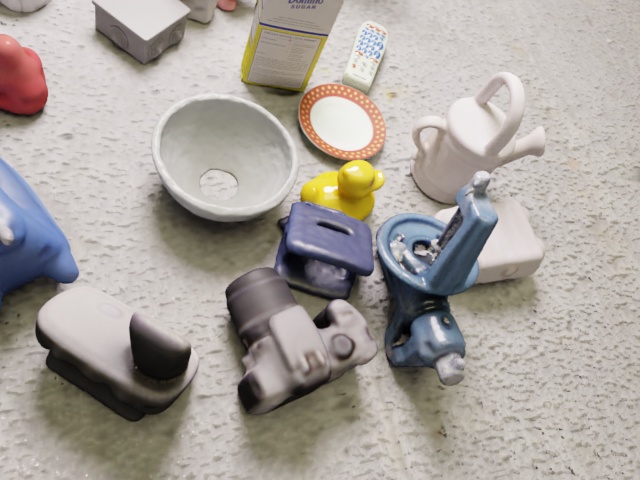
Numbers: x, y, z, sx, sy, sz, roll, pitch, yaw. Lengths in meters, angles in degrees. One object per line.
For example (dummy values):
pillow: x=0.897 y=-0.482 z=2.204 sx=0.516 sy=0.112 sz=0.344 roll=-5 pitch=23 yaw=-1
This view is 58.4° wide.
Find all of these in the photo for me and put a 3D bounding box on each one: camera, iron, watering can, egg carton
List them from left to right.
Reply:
iron: x=-0.336 y=-0.058 z=0.533 sx=0.119 sy=0.141 sz=0.258 roll=-32 pitch=78 yaw=-31
camera: x=-0.029 y=0.090 z=0.597 sx=0.143 sy=0.100 sz=0.136 roll=-20 pitch=72 yaw=-28
watering can: x=0.211 y=-0.138 z=0.752 sx=0.173 sy=0.194 sz=0.101 roll=-12 pitch=69 yaw=-26
egg carton: x=0.221 y=0.004 z=0.755 sx=0.151 sy=0.069 sz=0.107 roll=-7 pitch=67 yaw=-24

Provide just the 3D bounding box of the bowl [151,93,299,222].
bowl: x=-0.114 y=-0.084 z=0.671 sx=0.168 sy=0.074 sz=0.167 roll=9 pitch=61 yaw=-16

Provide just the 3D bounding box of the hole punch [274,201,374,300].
hole punch: x=0.006 y=0.002 z=0.661 sx=0.109 sy=0.091 sz=0.101 roll=17 pitch=59 yaw=-11

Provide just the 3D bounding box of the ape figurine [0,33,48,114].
ape figurine: x=-0.339 y=-0.188 z=0.629 sx=0.078 sy=0.092 sz=0.076 roll=-36 pitch=80 yaw=-31

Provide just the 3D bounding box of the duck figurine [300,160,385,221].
duck figurine: x=0.032 y=-0.066 z=0.710 sx=0.105 sy=0.086 sz=0.077 roll=-6 pitch=66 yaw=-23

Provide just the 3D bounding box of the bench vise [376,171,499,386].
bench vise: x=0.142 y=0.038 z=0.618 sx=0.122 sy=0.219 sz=0.207 roll=-16 pitch=70 yaw=-27

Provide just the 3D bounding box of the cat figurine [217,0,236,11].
cat figurine: x=-0.135 y=-0.393 z=0.798 sx=0.128 sy=0.117 sz=0.067 roll=18 pitch=59 yaw=-11

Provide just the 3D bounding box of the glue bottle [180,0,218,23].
glue bottle: x=-0.162 y=-0.365 z=0.740 sx=0.078 sy=0.173 sz=0.037 roll=14 pitch=60 yaw=-13

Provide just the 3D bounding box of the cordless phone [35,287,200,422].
cordless phone: x=-0.172 y=0.079 z=0.498 sx=0.147 sy=0.185 sz=0.094 roll=30 pitch=57 yaw=-3
